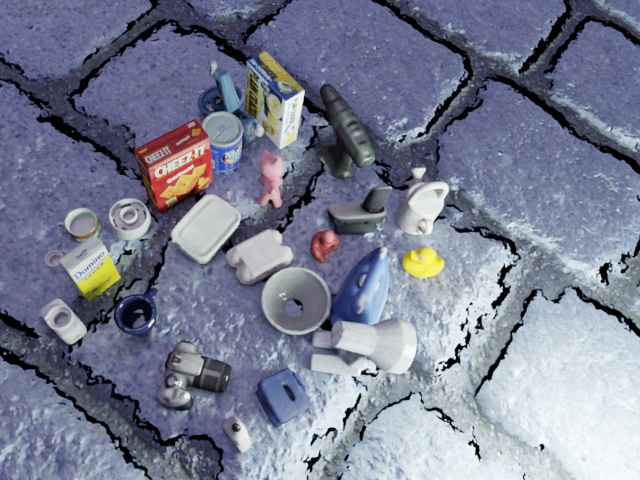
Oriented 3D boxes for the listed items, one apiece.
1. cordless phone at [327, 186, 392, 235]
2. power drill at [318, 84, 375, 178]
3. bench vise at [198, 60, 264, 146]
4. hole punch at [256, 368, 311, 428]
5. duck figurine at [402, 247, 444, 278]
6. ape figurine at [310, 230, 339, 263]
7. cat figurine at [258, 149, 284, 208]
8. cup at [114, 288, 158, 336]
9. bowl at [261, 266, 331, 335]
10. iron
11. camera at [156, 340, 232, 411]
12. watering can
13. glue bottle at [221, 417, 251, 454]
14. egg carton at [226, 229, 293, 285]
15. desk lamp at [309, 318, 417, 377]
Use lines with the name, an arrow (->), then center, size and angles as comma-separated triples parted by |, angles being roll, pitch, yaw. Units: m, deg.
cordless phone -> 0.101, -0.092, 1.440 | 0.148, 0.185, 0.094 | -8, 67, -12
power drill -> 0.055, -0.265, 1.499 | 0.076, 0.208, 0.229 | -28, 73, -19
bench vise -> -0.226, -0.363, 1.493 | 0.207, 0.219, 0.121 | 22, 64, 2
hole punch -> -0.080, 0.343, 1.266 | 0.101, 0.091, 0.108 | -28, 73, -19
duck figurine -> 0.269, 0.048, 1.458 | 0.104, 0.086, 0.077 | 9, 65, -5
ape figurine -> 0.013, 0.005, 1.434 | 0.078, 0.092, 0.076 | -10, 68, -13
cat figurine -> -0.125, -0.164, 1.475 | 0.067, 0.117, 0.128 | 1, 65, -8
cup -> -0.402, 0.167, 1.292 | 0.091, 0.095, 0.118 | 29, 65, 5
bowl -> -0.059, 0.153, 1.365 | 0.167, 0.074, 0.167 | 4, 65, -7
iron -> 0.119, 0.098, 1.381 | 0.118, 0.141, 0.258 | 23, 64, 2
camera -> -0.270, 0.302, 1.249 | 0.137, 0.101, 0.143 | 15, 64, -2
watering can -> 0.261, -0.104, 1.467 | 0.101, 0.194, 0.172 | -25, 72, -18
glue bottle -> -0.172, 0.396, 1.181 | 0.037, 0.173, 0.078 | -34, 75, -21
egg carton -> -0.147, 0.042, 1.404 | 0.150, 0.069, 0.107 | -30, 73, -20
desk lamp -> 0.090, 0.238, 1.272 | 0.203, 0.213, 0.118 | 7, 65, -5
